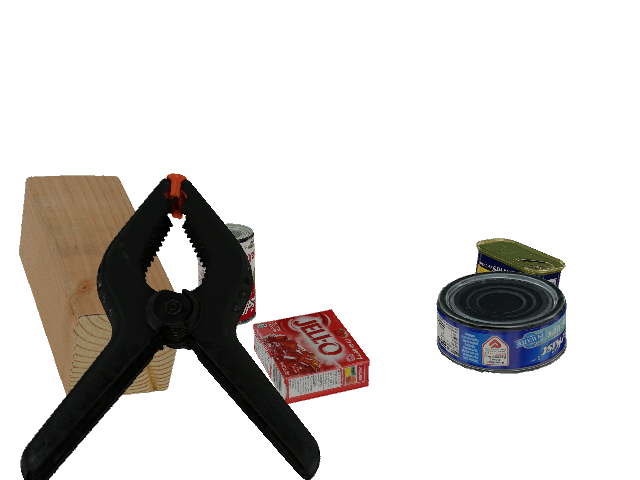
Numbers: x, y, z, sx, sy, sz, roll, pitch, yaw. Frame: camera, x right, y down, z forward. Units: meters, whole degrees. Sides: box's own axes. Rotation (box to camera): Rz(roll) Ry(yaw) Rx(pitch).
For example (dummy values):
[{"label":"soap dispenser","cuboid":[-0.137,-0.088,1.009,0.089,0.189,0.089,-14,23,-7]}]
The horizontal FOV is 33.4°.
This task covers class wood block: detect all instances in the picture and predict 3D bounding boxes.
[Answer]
[{"label":"wood block","cuboid":[-0.199,0.034,0.942,0.090,0.091,0.206,-2,36,-28]}]

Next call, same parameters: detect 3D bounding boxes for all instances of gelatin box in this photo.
[{"label":"gelatin box","cuboid":[-0.009,0.094,0.882,0.073,0.030,0.089,-9,28,-17]}]

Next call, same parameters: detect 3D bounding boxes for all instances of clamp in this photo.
[{"label":"clamp","cuboid":[-0.078,0.053,0.640,0.164,0.210,0.036,6,-33,-2]}]

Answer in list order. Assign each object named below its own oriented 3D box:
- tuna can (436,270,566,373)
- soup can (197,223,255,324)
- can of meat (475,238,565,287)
[{"label":"tuna can","cuboid":[0.120,0.052,0.706,0.086,0.034,0.086,-4,23,1]},{"label":"soup can","cuboid":[-0.108,0.038,1.218,0.068,0.102,0.068,0,19,0]},{"label":"can of meat","cuboid":[0.216,0.053,1.185,0.057,0.084,0.102,-9,23,-36]}]
